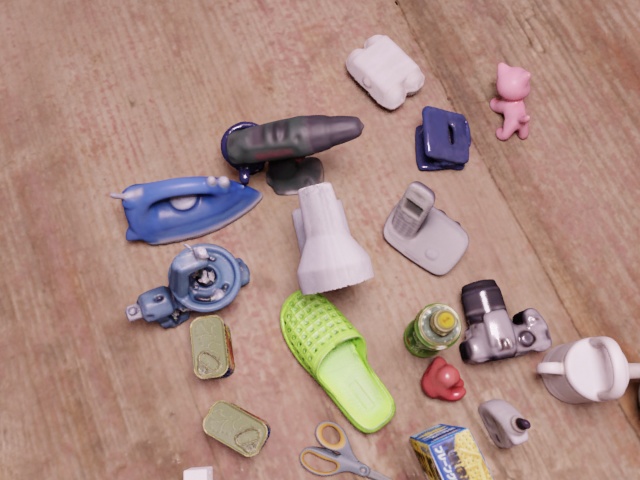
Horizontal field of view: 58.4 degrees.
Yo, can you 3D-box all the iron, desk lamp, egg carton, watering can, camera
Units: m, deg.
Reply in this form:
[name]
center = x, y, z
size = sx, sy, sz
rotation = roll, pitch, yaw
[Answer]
[iron]
center = -0.236, -0.078, 1.023
size = 0.258, 0.141, 0.118
rotation = -13, 74, -3
[desk lamp]
center = 0.009, 0.003, 0.958
size = 0.118, 0.213, 0.203
rotation = -14, 74, -3
[egg carton]
center = 0.126, -0.330, 1.128
size = 0.107, 0.069, 0.150
rotation = -40, 77, -10
[watering can]
center = 0.438, 0.202, 0.903
size = 0.173, 0.194, 0.101
rotation = -20, 74, -5
[camera]
center = 0.304, 0.134, 0.974
size = 0.143, 0.101, 0.137
rotation = -11, 74, -2

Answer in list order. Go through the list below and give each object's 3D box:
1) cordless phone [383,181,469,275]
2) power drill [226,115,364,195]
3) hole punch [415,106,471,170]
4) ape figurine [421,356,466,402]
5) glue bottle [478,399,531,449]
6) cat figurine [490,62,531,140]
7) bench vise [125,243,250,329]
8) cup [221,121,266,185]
[cordless phone]
center = 0.188, -0.024, 0.978
size = 0.147, 0.185, 0.094
rotation = 34, 77, 10
[power drill]
center = -0.041, -0.152, 1.007
size = 0.229, 0.208, 0.075
rotation = -5, 74, 0
[hole punch]
center = 0.234, -0.193, 1.075
size = 0.101, 0.091, 0.108
rotation = -1, 74, 1
[ape figurine]
center = 0.208, 0.231, 0.952
size = 0.076, 0.092, 0.078
rotation = -12, 74, -2
[glue bottle]
center = 0.295, 0.287, 0.892
size = 0.037, 0.173, 0.078
rotation = -22, 74, -5
[cat figurine]
center = 0.368, -0.268, 1.081
size = 0.067, 0.118, 0.128
rotation = -10, 74, -2
[bench vise]
center = -0.218, 0.082, 0.936
size = 0.207, 0.220, 0.121
rotation = -43, 77, -10
[cup]
center = -0.132, -0.148, 1.066
size = 0.091, 0.095, 0.118
rotation = -1, 74, 1
